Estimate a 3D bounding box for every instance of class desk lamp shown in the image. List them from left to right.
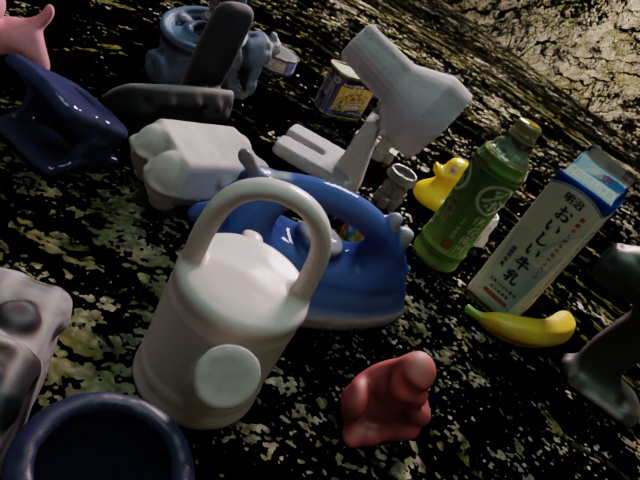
[{"bbox_3d":[0.071,-0.169,0.793,0.203,0.213,0.118,30,32,-1],"label":"desk lamp"}]

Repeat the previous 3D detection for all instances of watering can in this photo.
[{"bbox_3d":[-0.057,0.045,0.405,0.101,0.194,0.172,8,38,-32],"label":"watering can"}]

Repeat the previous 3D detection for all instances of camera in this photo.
[{"bbox_3d":[-0.229,0.068,0.319,0.137,0.100,0.143,21,33,-15],"label":"camera"}]

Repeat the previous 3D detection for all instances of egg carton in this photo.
[{"bbox_3d":[-0.130,-0.079,0.637,0.151,0.069,0.107,-3,45,-42],"label":"egg carton"}]

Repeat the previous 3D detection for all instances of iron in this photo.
[{"bbox_3d":[0.005,0.002,0.567,0.259,0.141,0.118,15,35,-23],"label":"iron"}]

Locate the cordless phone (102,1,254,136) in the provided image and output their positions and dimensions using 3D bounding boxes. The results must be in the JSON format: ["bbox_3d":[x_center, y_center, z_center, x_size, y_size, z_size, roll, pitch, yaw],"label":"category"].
[{"bbox_3d":[-0.161,-0.202,0.673,0.094,0.185,0.148,45,34,23],"label":"cordless phone"}]

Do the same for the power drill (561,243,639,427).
[{"bbox_3d":[0.400,0.118,0.668,0.229,0.208,0.076,37,32,10],"label":"power drill"}]

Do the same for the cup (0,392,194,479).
[{"bbox_3d":[-0.114,0.152,0.302,0.117,0.095,0.092,41,33,17],"label":"cup"}]

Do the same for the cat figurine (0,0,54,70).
[{"bbox_3d":[-0.364,-0.252,0.640,0.128,0.117,0.067,0,43,-40],"label":"cat figurine"}]

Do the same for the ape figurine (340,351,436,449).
[{"bbox_3d":[0.064,0.129,0.484,0.078,0.092,0.076,31,32,1],"label":"ape figurine"}]

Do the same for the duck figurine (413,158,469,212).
[{"bbox_3d":[0.213,-0.090,0.920,0.105,0.086,0.077,19,33,-18],"label":"duck figurine"}]

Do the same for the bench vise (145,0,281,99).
[{"bbox_3d":[-0.138,-0.320,0.825,0.121,0.219,0.208,37,32,11],"label":"bench vise"}]

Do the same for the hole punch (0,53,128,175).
[{"bbox_3d":[-0.259,-0.133,0.585,0.108,0.091,0.101,40,33,16],"label":"hole punch"}]
